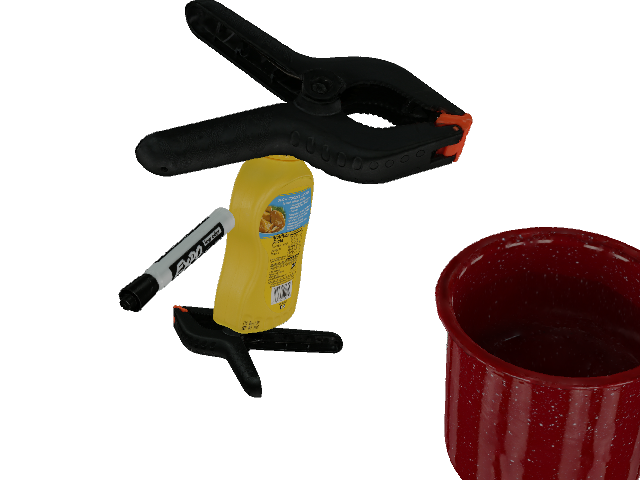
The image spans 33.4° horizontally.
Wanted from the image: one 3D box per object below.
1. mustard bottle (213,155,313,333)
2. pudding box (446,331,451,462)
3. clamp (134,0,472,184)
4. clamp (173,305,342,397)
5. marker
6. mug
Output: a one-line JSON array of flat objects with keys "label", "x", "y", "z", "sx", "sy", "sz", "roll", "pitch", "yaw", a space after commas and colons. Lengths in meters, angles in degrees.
[{"label": "mustard bottle", "x": -0.046, "y": -0.017, "z": 0.959, "sx": 0.058, "sy": 0.192, "sz": 0.096, "roll": 21, "pitch": 22, "yaw": 30}, {"label": "pudding box", "x": 0.109, "y": 0.091, "z": 0.753, "sx": 0.039, "sy": 0.090, "sz": 0.113, "roll": 0, "pitch": 24, "yaw": 5}, {"label": "clamp", "x": -0.010, "y": -0.063, "z": 0.559, "sx": 0.171, "sy": 0.120, "sz": 0.039, "roll": 17, "pitch": -30, "yaw": 7}, {"label": "clamp", "x": -0.101, "y": 0.122, "z": 1.261, "sx": 0.210, "sy": 0.036, "sz": 0.164, "roll": 15, "pitch": 23, "yaw": 27}, {"label": "marker", "x": -0.100, "y": 0.013, "z": 0.750, "sx": 0.020, "sy": 0.020, "sz": 0.120, "roll": 0, "pitch": 29, "yaw": 35}, {"label": "mug", "x": 0.102, "y": 0.055, "z": 0.415, "sx": 0.117, "sy": 0.081, "sz": 0.093, "roll": 8, "pitch": 37, "yaw": 14}]
